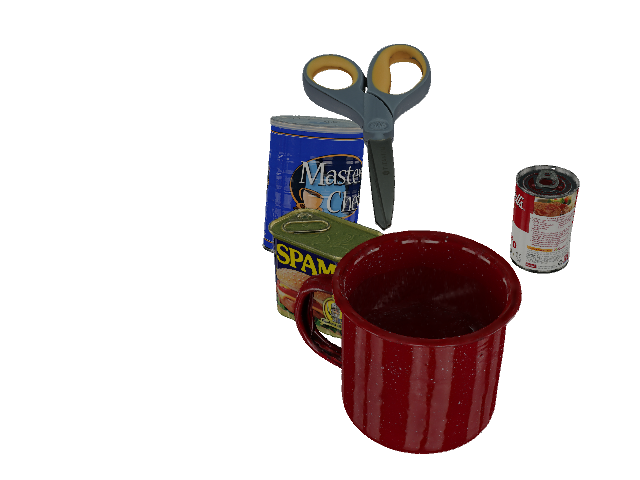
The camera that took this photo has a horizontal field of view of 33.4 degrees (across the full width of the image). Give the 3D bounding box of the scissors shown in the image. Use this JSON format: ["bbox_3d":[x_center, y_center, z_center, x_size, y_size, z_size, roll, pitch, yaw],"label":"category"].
[{"bbox_3d":[0.019,-0.074,0.678,0.096,0.016,0.201,7,39,14],"label":"scissors"}]

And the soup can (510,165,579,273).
[{"bbox_3d":[0.247,-0.023,1.180,0.068,0.102,0.068,-1,33,1],"label":"soup can"}]

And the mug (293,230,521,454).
[{"bbox_3d":[0.040,0.051,0.549,0.117,0.081,0.093,12,37,17],"label":"mug"}]

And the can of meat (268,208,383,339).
[{"bbox_3d":[0.006,0.029,0.916,0.102,0.084,0.057,21,35,36],"label":"can of meat"}]

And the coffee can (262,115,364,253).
[{"bbox_3d":[-0.007,-0.059,1.145,0.103,0.140,0.103,4,12,-1],"label":"coffee can"}]
